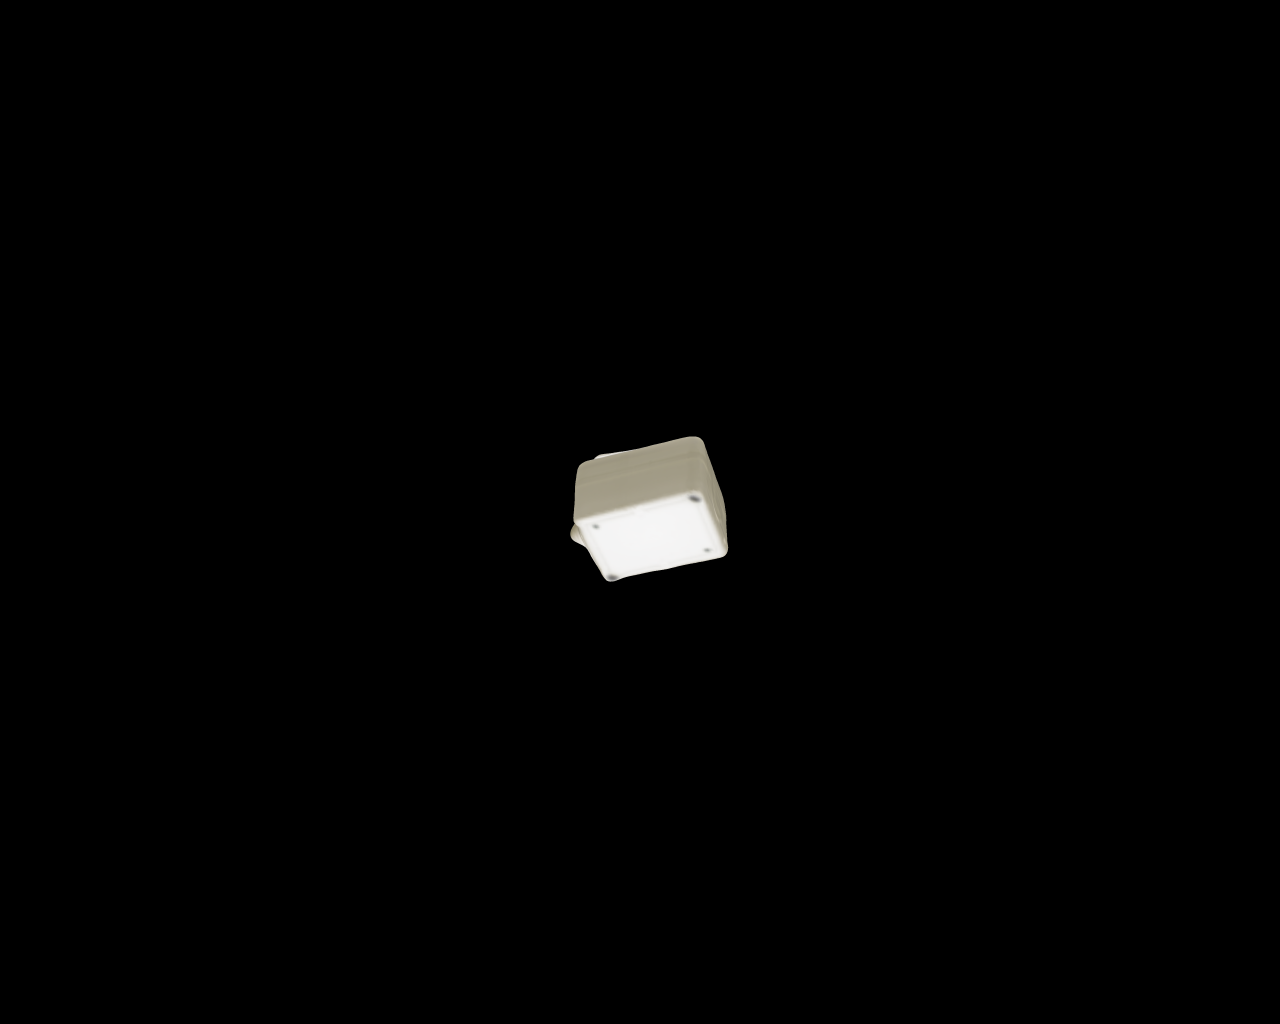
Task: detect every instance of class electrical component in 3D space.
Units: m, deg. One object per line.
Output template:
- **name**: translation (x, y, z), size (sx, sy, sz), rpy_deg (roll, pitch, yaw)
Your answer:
- **electrical component**: translation (0.001, -0.003, 0.650), size (0.096, 0.061, 0.061), rpy_deg (-13, -47, 12)
